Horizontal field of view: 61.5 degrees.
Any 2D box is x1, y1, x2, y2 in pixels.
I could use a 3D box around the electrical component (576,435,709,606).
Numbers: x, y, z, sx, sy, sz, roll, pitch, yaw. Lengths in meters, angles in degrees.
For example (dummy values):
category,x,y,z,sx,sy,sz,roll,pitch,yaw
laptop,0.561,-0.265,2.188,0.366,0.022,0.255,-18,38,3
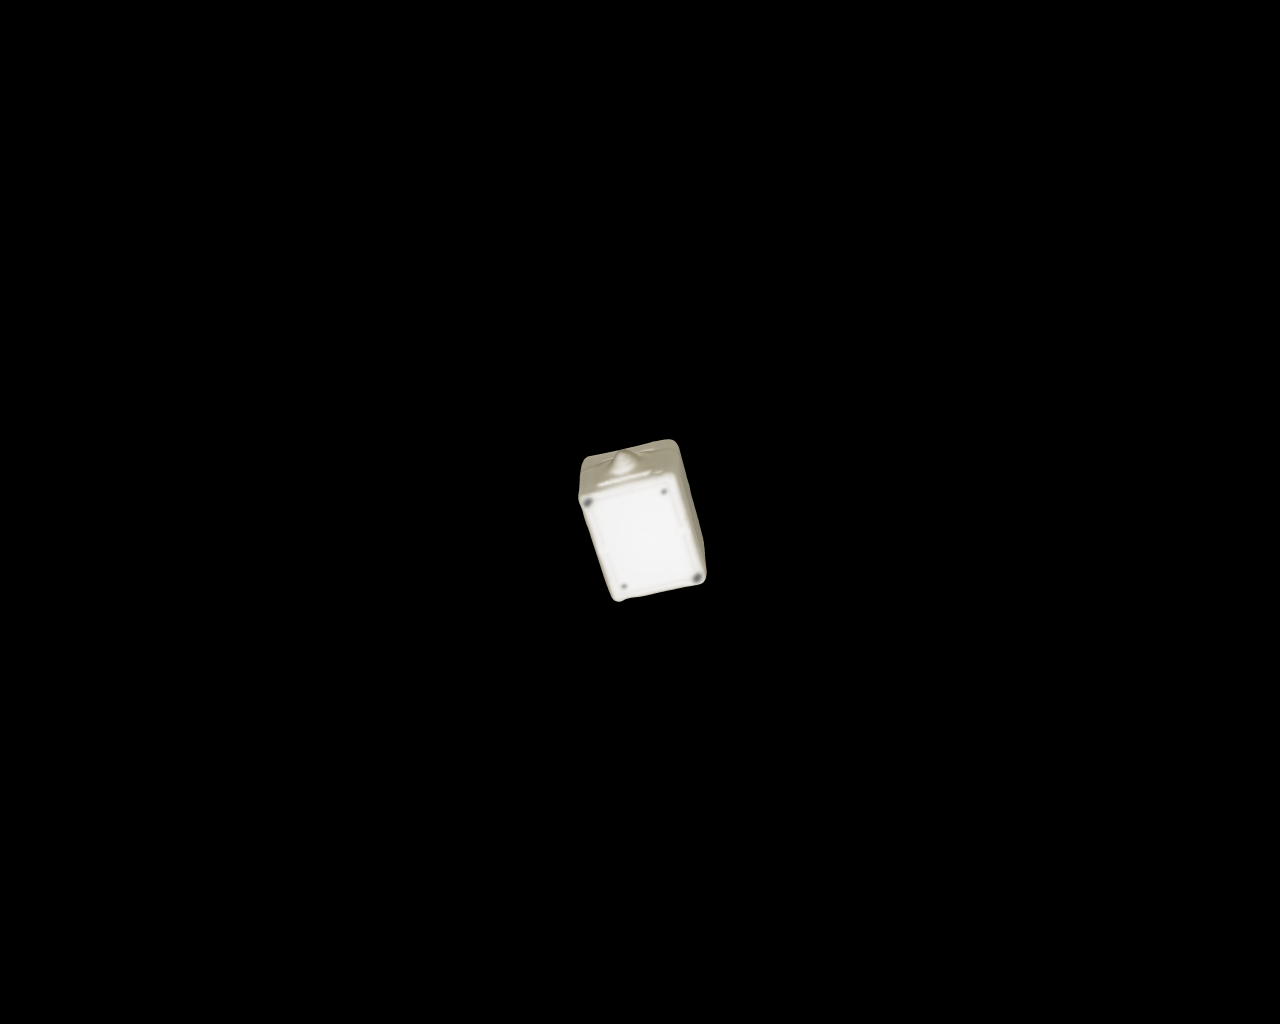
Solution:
category,x,y,z,sx,sy,sz,roll,pitch,yaw
electrical component,0.001,-0.003,0.650,0.062,0.096,0.061,-13,28,7
